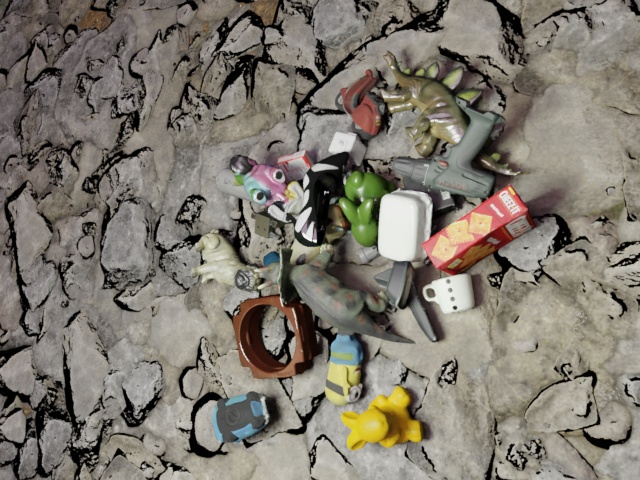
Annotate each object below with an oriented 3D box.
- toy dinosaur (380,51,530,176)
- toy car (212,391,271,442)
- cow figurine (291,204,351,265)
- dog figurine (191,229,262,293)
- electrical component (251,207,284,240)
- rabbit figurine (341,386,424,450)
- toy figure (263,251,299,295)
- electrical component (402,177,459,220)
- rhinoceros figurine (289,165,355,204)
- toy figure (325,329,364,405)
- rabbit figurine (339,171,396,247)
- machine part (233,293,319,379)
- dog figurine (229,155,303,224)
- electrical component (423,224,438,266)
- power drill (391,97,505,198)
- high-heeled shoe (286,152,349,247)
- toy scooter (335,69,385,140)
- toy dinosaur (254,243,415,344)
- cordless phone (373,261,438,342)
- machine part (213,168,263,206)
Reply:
[{"bbox_3d":[0.295,-0.296,1.276,0.198,0.105,0.471,-36,69,12],"label":"toy dinosaur"},{"bbox_3d":[-0.185,0.440,1.350,0.162,0.102,0.109,-26,64,16],"label":"toy car"},{"bbox_3d":[-0.003,-0.004,1.372,0.127,0.085,0.195,33,98,28],"label":"cow figurine"},{"bbox_3d":[-0.240,0.055,1.489,0.191,0.121,0.172,3,82,14],"label":"dog figurine"},{"bbox_3d":[-0.144,-0.048,1.484,0.102,0.045,0.078,15,114,33],"label":"electrical component"},{"bbox_3d":[0.125,0.389,1.159,0.162,0.173,0.122,-17,74,19],"label":"rabbit figurine"},{"bbox_3d":[-0.095,0.099,1.411,0.058,0.064,0.154,-26,66,-21],"label":"toy figure"},{"bbox_3d":[0.252,-0.105,1.277,0.134,0.058,0.115,-17,68,24],"label":"electrical component"},{"bbox_3d":[0.008,-0.138,1.405,0.190,0.073,0.112,-27,65,20],"label":"rhinoceros figurine"},{"bbox_3d":[0.059,0.297,1.269,0.089,0.082,0.180,-5,82,47],"label":"toy figure"},{"bbox_3d":[0.115,-0.071,1.287,0.121,0.159,0.170,-4,75,18],"label":"rabbit figurine"},{"bbox_3d":[-0.110,0.237,1.345,0.202,0.087,0.201,-13,87,29],"label":"machine part"},{"bbox_3d":[-0.145,-0.140,1.396,0.108,0.191,0.219,-51,35,-3],"label":"dog figurine"},{"bbox_3d":[0.260,0.010,1.264,0.063,0.021,0.094,36,95,30],"label":"electrical component"},{"bbox_3d":[0.291,-0.203,1.175,0.232,0.086,0.207,26,107,14],"label":"power drill"},{"bbox_3d":[0.017,-0.099,1.284,0.248,0.086,0.145,-50,49,-1],"label":"high-heeled shoe"},{"bbox_3d":[0.115,-0.357,1.387,0.135,0.075,0.184,-53,53,33],"label":"toy scooter"},{"bbox_3d":[0.025,0.134,1.240,0.405,0.192,0.131,35,126,23],"label":"toy dinosaur"},{"bbox_3d":[0.204,0.144,1.192,0.089,0.146,0.184,-29,71,7],"label":"cordless phone"},{"bbox_3d":[-0.210,-0.152,1.521,0.244,0.079,0.079,20,88,29],"label":"machine part"}]
